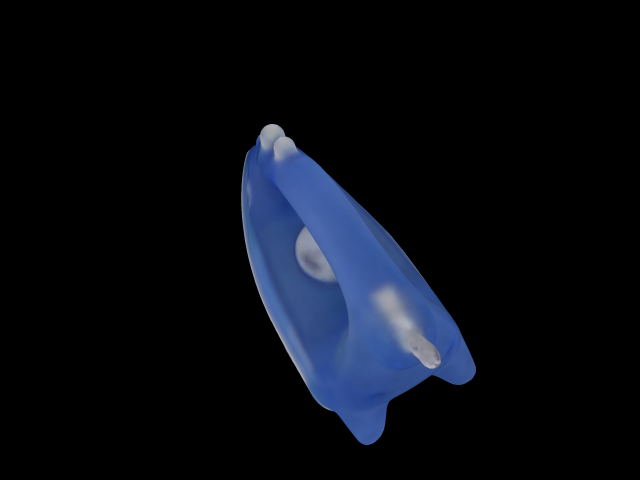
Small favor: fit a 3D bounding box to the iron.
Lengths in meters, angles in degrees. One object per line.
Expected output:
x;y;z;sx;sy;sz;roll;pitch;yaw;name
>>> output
0.004;0.001;0.400;0.119;0.141;0.258;-30;70;-11;iron
